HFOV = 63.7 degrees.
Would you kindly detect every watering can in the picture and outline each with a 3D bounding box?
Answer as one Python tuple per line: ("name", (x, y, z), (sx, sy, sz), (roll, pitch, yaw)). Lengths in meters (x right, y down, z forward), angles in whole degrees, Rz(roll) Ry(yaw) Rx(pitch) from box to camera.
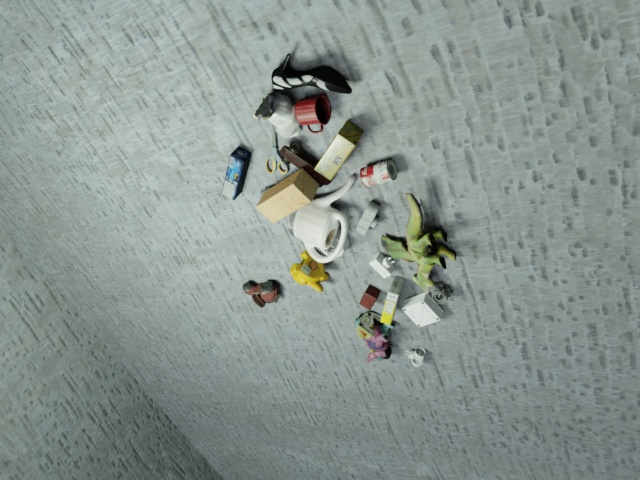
("watering can", (0.005, -0.091, 1.802), (0.226, 0.342, 0.105), (22, 22, 23))

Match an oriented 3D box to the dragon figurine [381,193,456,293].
("dragon figurine", (0.306, 0.016, 1.739), (0.241, 0.405, 0.124), (-11, 30, 43))

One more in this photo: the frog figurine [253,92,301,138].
("frog figurine", (-0.114, -0.393, 1.632), (0.158, 0.124, 0.136), (18, -18, -38))
